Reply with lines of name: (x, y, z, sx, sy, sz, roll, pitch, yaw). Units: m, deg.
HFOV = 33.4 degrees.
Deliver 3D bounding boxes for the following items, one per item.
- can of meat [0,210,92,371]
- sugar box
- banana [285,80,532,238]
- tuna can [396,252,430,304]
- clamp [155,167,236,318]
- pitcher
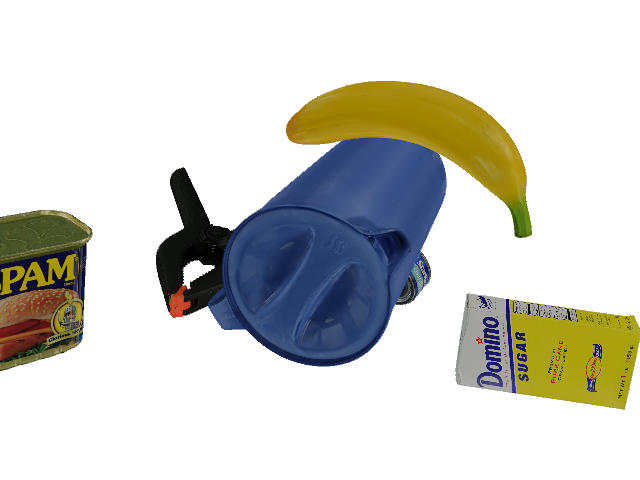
can of meat: (-0.203, 0.034, 0.697, 0.101, 0.084, 0.058, -13, 30, -41)
sugar box: (0.233, 0.115, 1.105, 0.176, 0.093, 0.048, 6, 21, 4)
banana: (0.057, -0.068, 0.686, 0.198, 0.070, 0.037, 27, 13, 35)
tuna can: (0.082, 0.032, 1.224, 0.086, 0.086, 0.033, 0, 38, 47)
clamp: (-0.113, -0.001, 1.066, 0.165, 0.036, 0.209, 19, 39, 14)
pitcher: (0.017, -0.008, 0.882, 0.149, 0.145, 0.242, 19, 29, 12)
